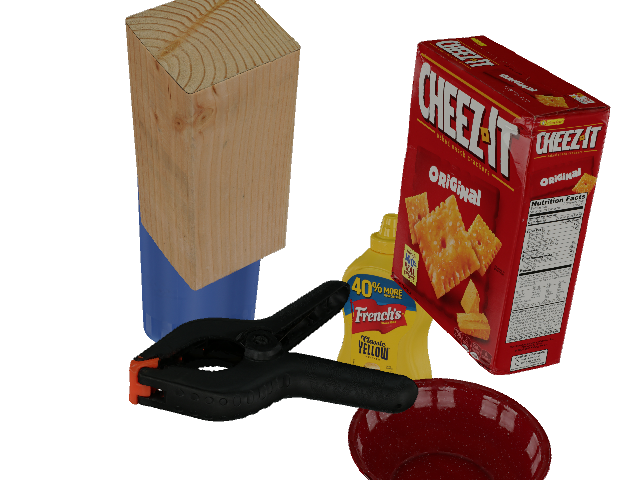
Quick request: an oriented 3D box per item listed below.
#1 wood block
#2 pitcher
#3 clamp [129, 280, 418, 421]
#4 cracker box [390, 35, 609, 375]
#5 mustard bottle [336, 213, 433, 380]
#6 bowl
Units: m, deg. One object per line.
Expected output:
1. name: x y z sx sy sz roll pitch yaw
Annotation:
1. wood block: -0.080 -0.072 0.791 0.090 0.090 0.206 -26 -34 -24
2. pitcher: -0.108 -0.025 1.033 0.149 0.243 0.145 -2 15 -19
3. clamp: -0.035 0.068 0.666 0.171 0.039 0.120 0 28 -15
4. cracker box: 0.127 -0.029 0.820 0.072 0.214 0.164 -10 31 -23
5. mustard bottle: 0.065 0.068 1.041 0.096 0.192 0.058 12 18 30
6. bowl: 0.102 0.181 0.864 0.162 0.055 0.162 1 31 -1
